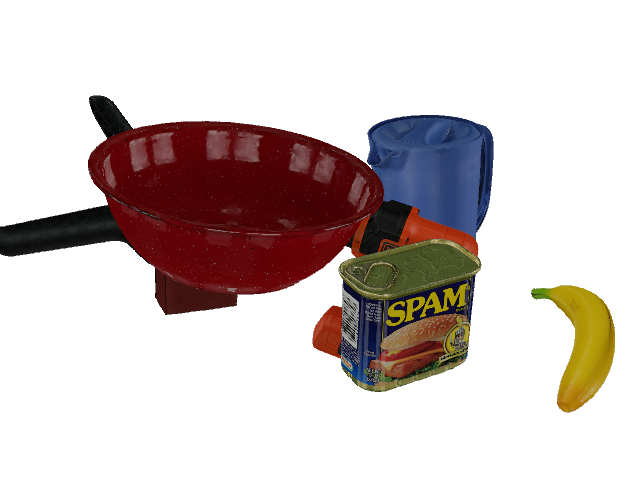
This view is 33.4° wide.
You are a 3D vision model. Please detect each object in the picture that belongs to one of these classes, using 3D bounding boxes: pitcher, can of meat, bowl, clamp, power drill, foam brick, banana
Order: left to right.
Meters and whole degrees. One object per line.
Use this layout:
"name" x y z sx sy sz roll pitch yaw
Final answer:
"clamp" -0.132 -0.036 0.837 0.210 0.164 0.036 13 -32 10
"foam brick" -0.128 0.039 1.099 0.078 0.051 0.053 -6 20 -19
"bowl" -0.048 -0.015 0.593 0.162 0.055 0.162 7 24 -3
"power drill" 0.043 0.038 1.024 0.184 0.188 0.057 20 45 8
"can of meat" 0.063 0.055 0.780 0.101 0.084 0.058 -13 30 -26
"pitcher" 0.135 -0.025 1.284 0.149 0.243 0.145 -1 24 6
"banana" 0.251 0.095 1.029 0.070 0.037 0.197 -29 23 17
